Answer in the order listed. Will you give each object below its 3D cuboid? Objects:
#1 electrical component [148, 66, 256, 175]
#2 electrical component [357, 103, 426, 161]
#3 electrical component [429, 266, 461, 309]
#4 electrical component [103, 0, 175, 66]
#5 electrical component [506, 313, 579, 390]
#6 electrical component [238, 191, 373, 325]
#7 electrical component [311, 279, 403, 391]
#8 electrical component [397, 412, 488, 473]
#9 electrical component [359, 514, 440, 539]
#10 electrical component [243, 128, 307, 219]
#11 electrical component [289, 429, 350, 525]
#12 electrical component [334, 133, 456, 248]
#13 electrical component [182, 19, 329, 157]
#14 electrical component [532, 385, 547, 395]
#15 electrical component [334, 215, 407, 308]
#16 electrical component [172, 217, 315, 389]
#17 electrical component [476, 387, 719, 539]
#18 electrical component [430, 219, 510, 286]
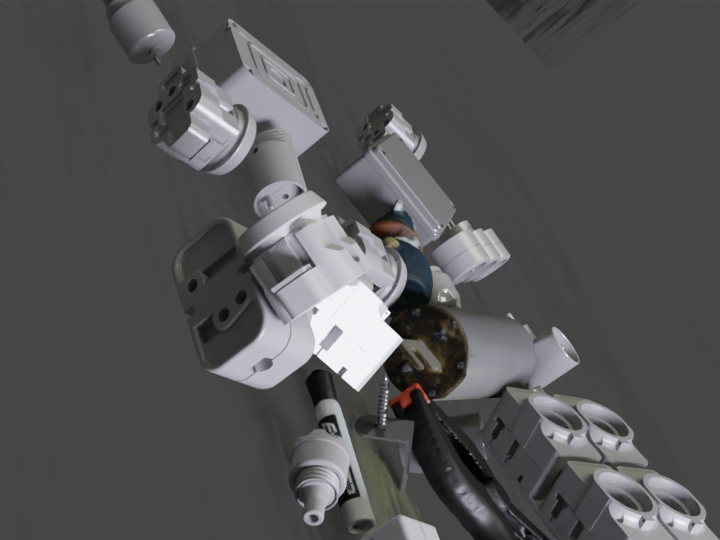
[{"bbox_3d":[-0.113,-0.104,0.779,0.057,0.058,0.078,33,27,-38],"label":"electrical component"},{"bbox_3d":[0.036,-0.141,1.187,0.057,0.058,0.078,40,23,-25],"label":"electrical component"},{"bbox_3d":[0.064,0.017,0.994,0.043,0.043,0.062,29,29,-49],"label":"electrical component"},{"bbox_3d":[-0.174,-0.193,0.820,0.078,0.040,0.040,56,19,11],"label":"electrical component"},{"bbox_3d":[0.160,0.080,1.051,0.079,0.077,0.043,55,19,8],"label":"electrical component"},{"bbox_3d":[-0.034,-0.008,0.623,0.057,0.058,0.078,56,19,1],"label":"electrical component"},{"bbox_3d":[-0.020,0.030,0.733,0.089,0.055,0.050,44,-5,-25],"label":"electrical component"},{"bbox_3d":[0.074,0.163,0.966,0.079,0.077,0.043,-76,153,-70],"label":"electrical component"},{"bbox_3d":[0.017,0.180,0.590,0.076,0.047,0.083,32,28,-46],"label":"electrical component"},{"bbox_3d":[-0.070,-0.080,0.856,0.043,0.043,0.081,35,26,-41],"label":"electrical component"},{"bbox_3d":[-0.024,0.122,0.619,0.035,0.035,0.061,45,23,-21],"label":"electrical component"},{"bbox_3d":[0.037,-0.074,1.071,0.108,0.056,0.108,51,19,-4],"label":"electrical component"},{"bbox_3d":[-0.088,-0.145,0.906,0.113,0.057,0.078,33,27,-45],"label":"electrical component"},{"bbox_3d":[0.174,0.153,1.006,0.081,0.043,0.043,56,19,9],"label":"electrical component"},{"bbox_3d":[0.000,0.000,0.855,0.057,0.058,0.078,32,28,-40],"label":"electrical component"},{"bbox_3d":[-0.069,0.022,0.661,0.059,0.054,0.095,29,30,-50],"label":"electrical component"},{"bbox_3d":[0.191,0.172,0.870,0.105,0.060,0.186,12,25,-32],"label":"electrical component"},{"bbox_3d":[0.112,-0.029,1.169,0.073,0.052,0.138,56,19,10],"label":"electrical component"}]
